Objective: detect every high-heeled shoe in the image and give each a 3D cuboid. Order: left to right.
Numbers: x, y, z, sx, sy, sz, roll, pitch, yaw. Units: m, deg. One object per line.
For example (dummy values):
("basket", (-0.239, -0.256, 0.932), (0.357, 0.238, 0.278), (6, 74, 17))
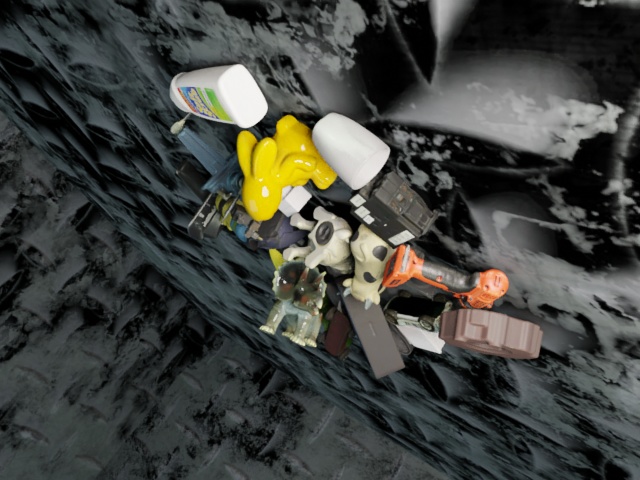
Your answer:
("high-heeled shoe", (0.117, 0.193, 1.300), (0.248, 0.086, 0.145), (29, -163, -21))

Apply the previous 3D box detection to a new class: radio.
("radio", (0.107, 0.179, 1.204), (0.131, 0.073, 0.229), (-117, 5, -84))

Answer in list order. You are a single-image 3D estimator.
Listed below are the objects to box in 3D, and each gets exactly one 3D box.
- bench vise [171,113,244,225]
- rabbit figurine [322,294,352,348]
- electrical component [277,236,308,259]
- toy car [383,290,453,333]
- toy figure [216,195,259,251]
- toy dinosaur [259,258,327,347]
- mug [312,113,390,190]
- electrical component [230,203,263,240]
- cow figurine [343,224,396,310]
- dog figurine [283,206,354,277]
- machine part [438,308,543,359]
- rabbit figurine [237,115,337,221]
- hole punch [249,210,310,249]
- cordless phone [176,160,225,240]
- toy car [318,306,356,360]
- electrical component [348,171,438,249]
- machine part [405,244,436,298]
("bench vise", (-0.205, -0.148, 1.085), (0.240, 0.129, 0.224), (44, -176, -15))
("rabbit figurine", (0.020, 0.203, 1.486), (0.170, 0.121, 0.158), (16, 144, 39))
("electrical component", (-0.056, 0.016, 1.292), (0.119, 0.075, 0.047), (35, 158, 0))
("toy car", (0.208, 0.151, 1.134), (0.056, 0.073, 0.202), (50, 157, -20))
("toy figure", (-0.190, -0.057, 1.312), (0.180, 0.082, 0.089), (49, 148, 38))
("toy dinosaur", (-0.041, 0.154, 1.311), (0.131, 0.192, 0.404), (21, 173, 9))
("mug", (0.041, -0.136, 0.818), (0.107, 0.081, 0.109), (46, 167, 14))
("electrical component", (-0.156, -0.039, 1.153), (0.078, 0.045, 0.102), (20, -164, -28))
("cow figurine", (0.099, 0.047, 1.024), (0.086, 0.127, 0.194), (32, 156, 26))
("dog figurine", (0.045, 0.018, 1.093), (0.190, 0.121, 0.173), (22, 174, -39))
("machine part", (0.303, 0.171, 0.965), (0.179, 0.056, 0.179), (12, 165, 3))
("rabbit figurine", (-0.069, -0.113, 0.901), (0.122, 0.173, 0.162), (25, 160, 42))
("hole punch", (-0.086, -0.024, 1.209), (0.092, 0.116, 0.142), (41, 161, -30))
("cordless phone", (-0.313, -0.100, 1.359), (0.089, 0.146, 0.184), (9, 149, 40))
("toy car", (0.049, 0.234, 1.356), (0.089, 0.053, 0.202), (38, 147, 19))
("electrical component", (0.111, -0.054, 0.890), (0.134, 0.058, 0.115), (41, 157, -8))
("machine part", (0.188, 0.065, 1.043), (0.084, 0.039, 0.138), (34, 162, 35))
